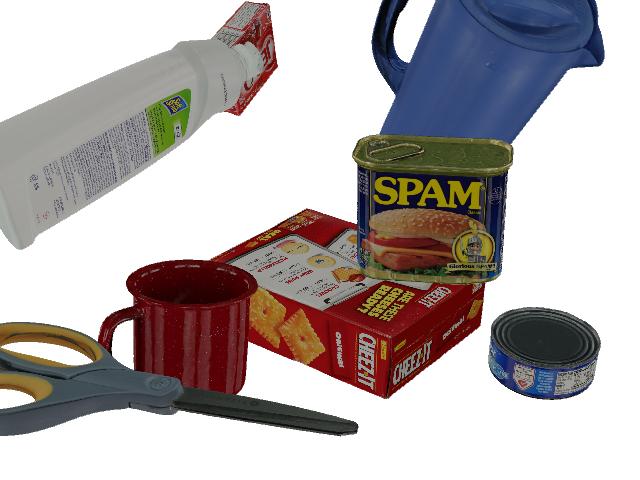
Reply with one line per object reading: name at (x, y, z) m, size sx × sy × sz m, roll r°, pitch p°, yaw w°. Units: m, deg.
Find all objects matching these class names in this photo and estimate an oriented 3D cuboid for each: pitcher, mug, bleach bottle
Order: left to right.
bleach bottle at (-0.157, -0.093, 0.873) m, size 0.250 × 0.068 × 0.102 m, roll -30°, pitch -29°, yaw -22°
mug at (-0.103, 0.069, 0.760) m, size 0.117 × 0.081 × 0.093 m, roll -10°, pitch 23°, yaw -35°
pitcher at (0.125, -0.143, 0.957) m, size 0.144 × 0.149 × 0.243 m, roll -7°, pitch -31°, yaw -24°

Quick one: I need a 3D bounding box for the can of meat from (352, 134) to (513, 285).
can of meat at (0.073, -0.020, 0.700) m, size 0.102 × 0.084 × 0.057 m, roll 4°, pitch 25°, yaw 10°

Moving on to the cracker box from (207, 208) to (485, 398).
cracker box at (0.020, 0.052, 0.987) m, size 0.214 × 0.072 × 0.163 m, roll 19°, pitch 32°, yaw 33°

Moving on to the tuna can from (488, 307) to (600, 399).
tuna can at (0.177, 0.089, 0.850) m, size 0.086 × 0.034 × 0.086 m, roll 1°, pitch 28°, yaw -1°

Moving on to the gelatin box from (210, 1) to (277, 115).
gelatin box at (-0.074, -0.175, 1.022) m, size 0.030 × 0.073 × 0.089 m, roll 14°, pitch 46°, yaw 21°

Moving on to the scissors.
scissors at (-0.093, 0.079, 0.500) m, size 0.202 × 0.016 × 0.096 m, roll 15°, pitch 28°, yaw 27°
